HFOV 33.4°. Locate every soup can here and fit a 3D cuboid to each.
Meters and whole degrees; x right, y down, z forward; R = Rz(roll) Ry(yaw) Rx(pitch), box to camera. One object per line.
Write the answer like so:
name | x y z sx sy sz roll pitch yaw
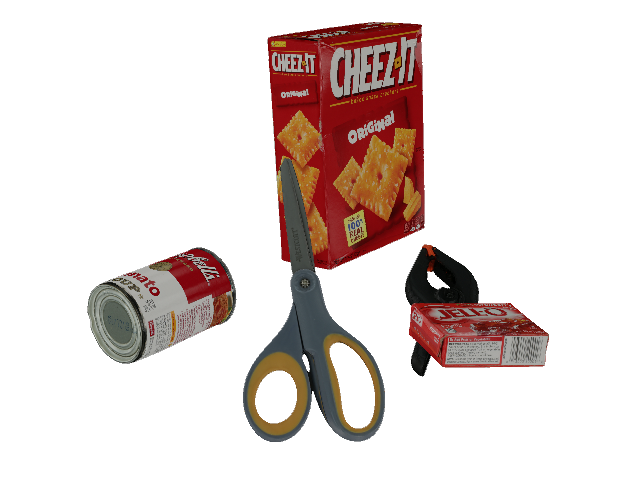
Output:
soup can | -0.127 0.052 0.858 0.069 0.068 0.102 0 15 41

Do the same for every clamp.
clamp | 0.147 0.073 1.135 0.120 0.171 0.039 4 -43 -9

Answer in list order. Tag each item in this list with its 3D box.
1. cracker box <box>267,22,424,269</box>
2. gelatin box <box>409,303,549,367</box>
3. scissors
cracker box | 0.032 -0.096 1.032 0.072 0.214 0.163 11 21 38
gelatin box | 0.122 0.072 0.836 0.089 0.030 0.073 1 15 -15
scissors | -0.025 0.043 0.686 0.096 0.202 0.016 -23 -25 -7
